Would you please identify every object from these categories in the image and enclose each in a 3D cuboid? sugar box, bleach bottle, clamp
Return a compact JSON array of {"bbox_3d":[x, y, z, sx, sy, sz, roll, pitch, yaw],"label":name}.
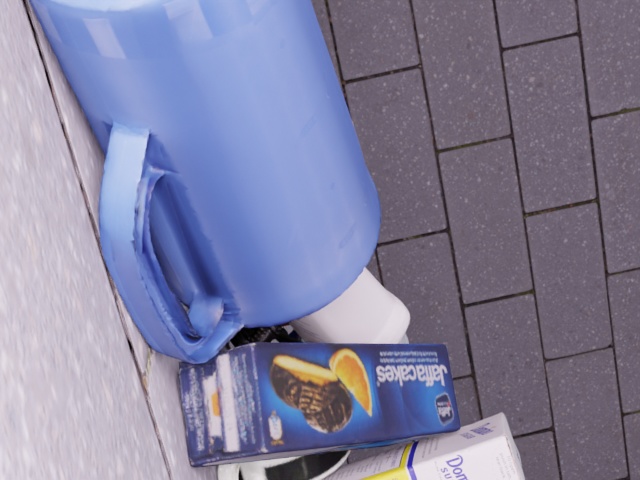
[{"bbox_3d":[0.045,0.166,0.700,0.093,0.176,0.048,0,73,-81],"label":"sugar box"},{"bbox_3d":[-0.035,-0.009,0.736,0.103,0.068,0.250,28,-18,47],"label":"bleach bottle"},{"bbox_3d":[-0.051,0.069,0.826,0.120,0.039,0.172,51,-17,6],"label":"clamp"}]

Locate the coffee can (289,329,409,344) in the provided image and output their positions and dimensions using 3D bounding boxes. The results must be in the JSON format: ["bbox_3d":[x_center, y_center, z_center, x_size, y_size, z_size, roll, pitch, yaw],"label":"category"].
[{"bbox_3d":[0.009,0.119,0.978,0.140,0.102,0.103,130,-48,-61],"label":"coffee can"}]

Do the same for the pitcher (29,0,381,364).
[{"bbox_3d":[-0.055,-0.060,0.510,0.243,0.145,0.149,70,-5,-56],"label":"pitcher"}]

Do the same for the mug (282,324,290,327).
[{"bbox_3d":[-0.042,0.038,1.083,0.093,0.081,0.117,-101,179,-51],"label":"mug"}]

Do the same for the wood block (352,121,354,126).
[{"bbox_3d":[-0.033,-0.110,1.093,0.206,0.090,0.091,37,46,-66],"label":"wood block"}]
